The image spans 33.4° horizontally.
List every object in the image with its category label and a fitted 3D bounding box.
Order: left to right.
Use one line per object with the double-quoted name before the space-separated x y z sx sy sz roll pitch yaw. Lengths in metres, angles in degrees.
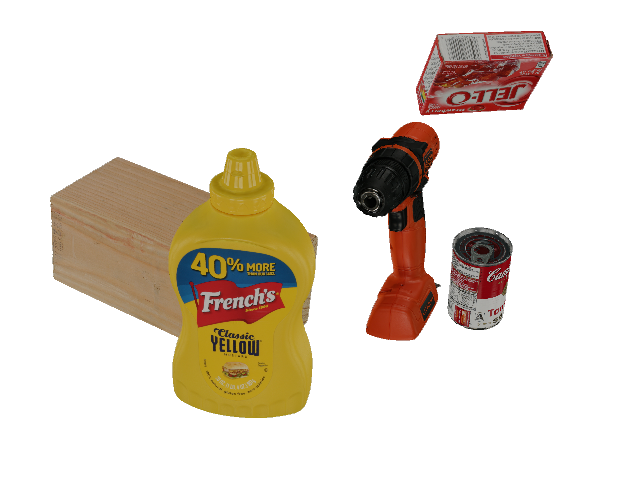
"wood block" -0.116 0.016 0.892 0.206 0.090 0.090 22 36 22
"mustard bottle" -0.052 0.028 0.709 0.096 0.192 0.058 6 31 7
"power drill" 0.074 -0.004 1.007 0.057 0.188 0.184 7 24 19
"soup can" 0.184 0.046 1.240 0.068 0.102 0.068 0 38 0
"gelatin box" 0.126 -0.129 0.832 0.089 0.030 0.073 -4 -25 -11
